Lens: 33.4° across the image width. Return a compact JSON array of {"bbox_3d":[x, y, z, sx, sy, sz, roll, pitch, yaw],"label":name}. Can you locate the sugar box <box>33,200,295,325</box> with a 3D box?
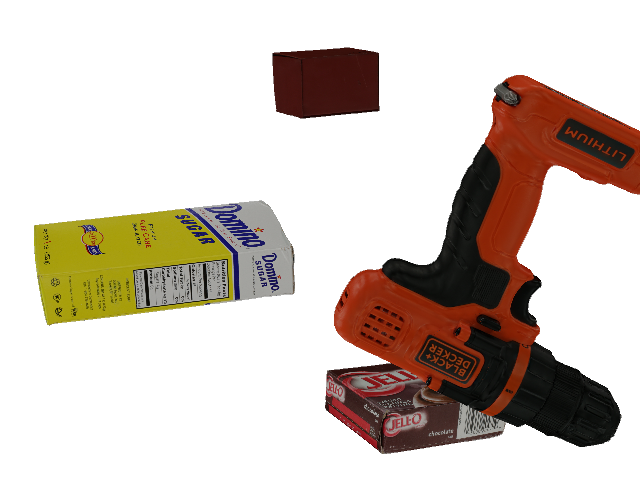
[{"bbox_3d":[-0.114,0.013,0.770,0.176,0.048,0.093,-9,26,-13],"label":"sugar box"}]

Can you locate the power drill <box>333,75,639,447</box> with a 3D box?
[{"bbox_3d":[0.125,0.015,0.612,0.184,0.188,0.057,25,13,-9],"label":"power drill"}]

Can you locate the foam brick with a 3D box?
[{"bbox_3d":[0.005,-0.135,0.910,0.078,0.051,0.053,-9,18,-27],"label":"foam brick"}]

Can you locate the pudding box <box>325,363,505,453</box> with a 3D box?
[{"bbox_3d":[0.072,0.123,0.814,0.113,0.039,0.090,-1,14,-28],"label":"pudding box"}]
